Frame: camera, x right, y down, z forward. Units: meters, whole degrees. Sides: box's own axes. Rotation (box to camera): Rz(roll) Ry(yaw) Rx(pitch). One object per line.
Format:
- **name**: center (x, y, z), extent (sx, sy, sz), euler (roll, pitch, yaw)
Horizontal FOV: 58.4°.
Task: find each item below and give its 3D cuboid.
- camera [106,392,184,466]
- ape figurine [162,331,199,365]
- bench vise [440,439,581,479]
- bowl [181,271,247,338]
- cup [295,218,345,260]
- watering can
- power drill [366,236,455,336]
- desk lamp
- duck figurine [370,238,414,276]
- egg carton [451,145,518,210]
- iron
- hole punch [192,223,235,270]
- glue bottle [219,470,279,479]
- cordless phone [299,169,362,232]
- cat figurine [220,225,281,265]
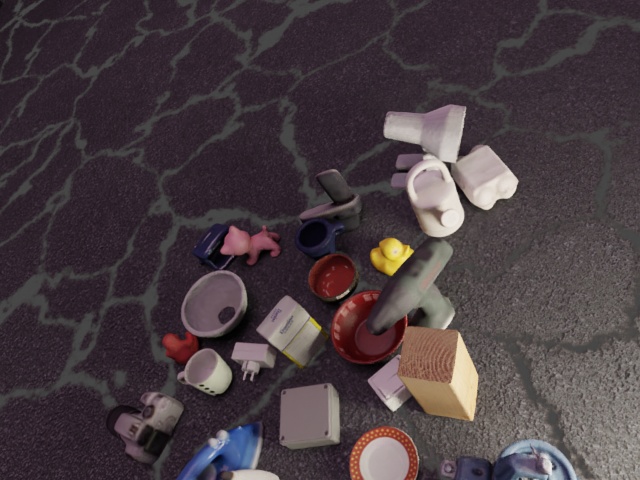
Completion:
- **camera**: center (-0.393, 0.389, 1.237), extent (0.136, 0.101, 0.143), euler (13, 65, 31)
- **ape figurine**: center (-0.323, 0.242, 1.308), extent (0.078, 0.092, 0.076), euler (-28, 51, 6)
- **bench vise**: center (0.282, 0.364, 0.856), extent (0.207, 0.220, 0.121), euler (-17, 53, 15)
- **bowl**: center (-0.233, 0.159, 1.332), extent (0.167, 0.075, 0.167), euler (-12, 54, 18)
- **cup**: center (0.012, 0.005, 1.307), extent (0.117, 0.095, 0.091), euler (-23, 52, 10)
- **watering can**: center (0.241, -0.094, 1.200), extent (0.101, 0.195, 0.172), euler (-46, 51, -8)
- **power drill**: center (0.182, 0.116, 1.077), extent (0.075, 0.209, 0.230), euler (22, 70, 35)
- **desk lamp**: center (0.234, -0.205, 1.265), extent (0.202, 0.214, 0.118), euler (2, 60, 27)
- **duck figurine**: center (0.152, 0.027, 1.231), extent (0.104, 0.086, 0.077), euler (5, 61, 28)
- **egg carton**: center (0.355, -0.140, 1.257), extent (0.107, 0.070, 0.150), euler (-31, 51, 4)
- **iron**: center (-0.212, 0.443, 1.088), extent (0.118, 0.142, 0.258), euler (21, 70, 35)
- **hole punch**: center (-0.269, 0.011, 1.438), extent (0.100, 0.091, 0.109), euler (25, 72, 36)
- **glue bottle**: center (-0.136, 0.441, 1.033), extent (0.078, 0.174, 0.037), euler (-30, 51, 5)
- **cordless phone**: center (0.009, -0.095, 1.316), extent (0.147, 0.186, 0.094), euler (-20, 52, 13)
- **cat figurine**: center (-0.173, 0.003, 1.381), extent (0.127, 0.118, 0.067), euler (-23, 52, 10)
